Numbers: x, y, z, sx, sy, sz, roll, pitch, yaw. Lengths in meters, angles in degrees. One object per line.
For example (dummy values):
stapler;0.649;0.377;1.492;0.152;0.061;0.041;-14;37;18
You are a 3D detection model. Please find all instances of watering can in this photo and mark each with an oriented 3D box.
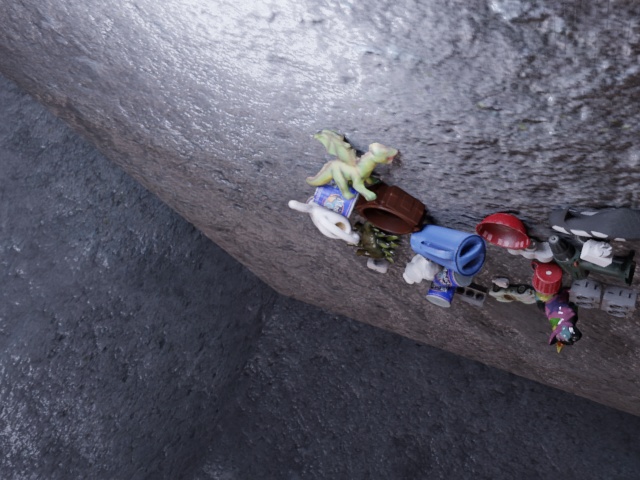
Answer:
watering can;0.006;-0.095;1.884;0.344;0.103;0.228;31;-166;-30

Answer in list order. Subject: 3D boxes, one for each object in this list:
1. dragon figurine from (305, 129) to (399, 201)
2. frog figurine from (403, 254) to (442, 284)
dragon figurine;0.062;-0.243;1.572;0.411;0.124;0.238;8;139;39
frog figurine;0.399;0.113;2.002;0.123;0.156;0.140;2;-149;-30
